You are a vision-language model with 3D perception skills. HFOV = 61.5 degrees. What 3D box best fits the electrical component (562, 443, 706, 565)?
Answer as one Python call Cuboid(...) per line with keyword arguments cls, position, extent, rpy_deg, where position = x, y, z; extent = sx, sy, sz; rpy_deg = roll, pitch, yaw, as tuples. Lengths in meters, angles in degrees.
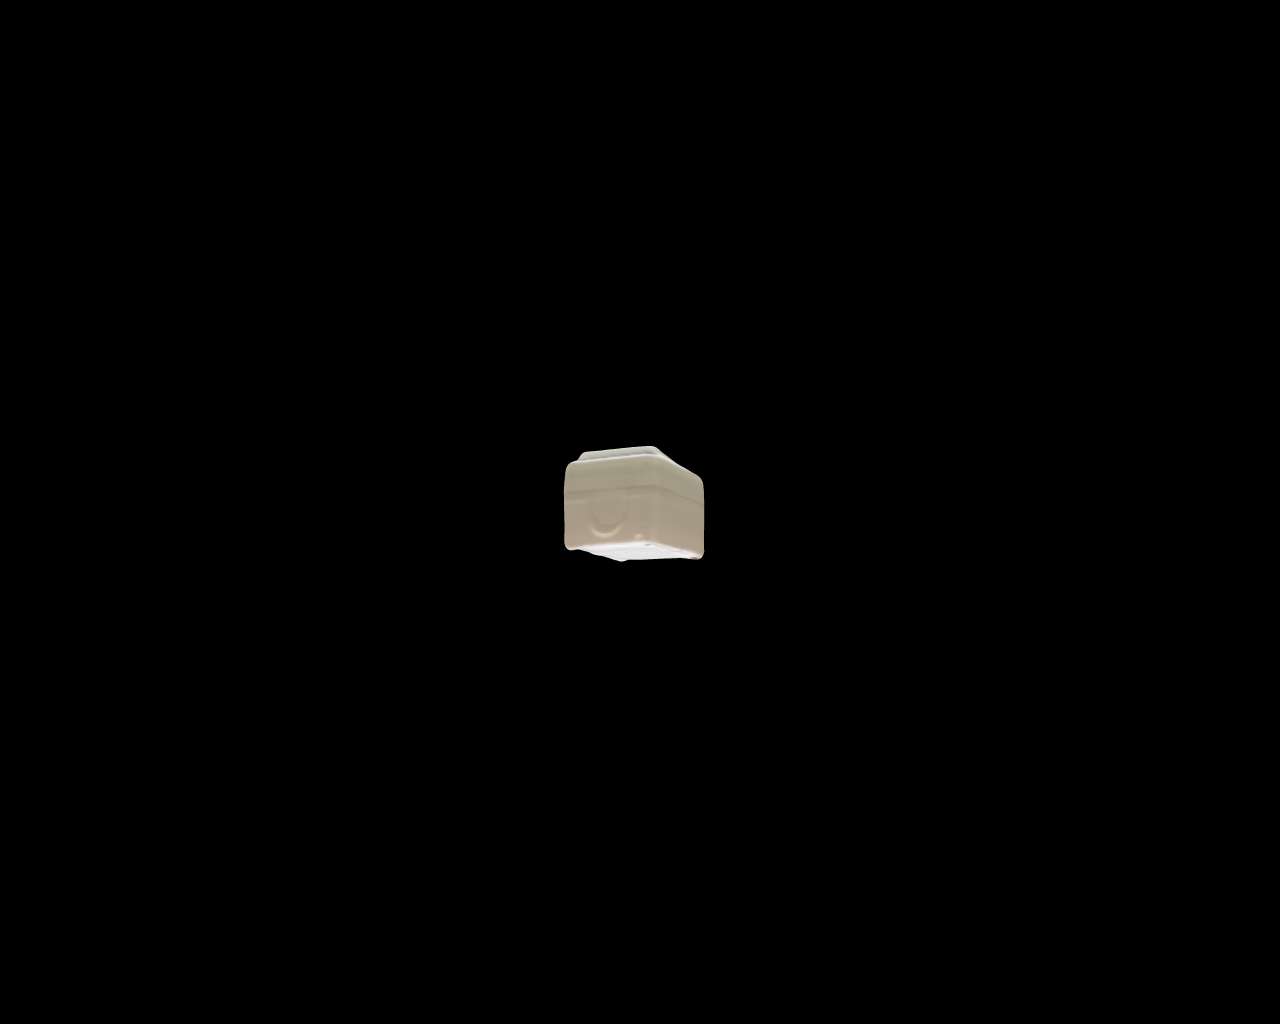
Cuboid(cls="electrical component", position=(0.001, -0.003, 0.650), extent=(0.062, 0.061, 0.096), rpy_deg=(-4, -10, 23))
